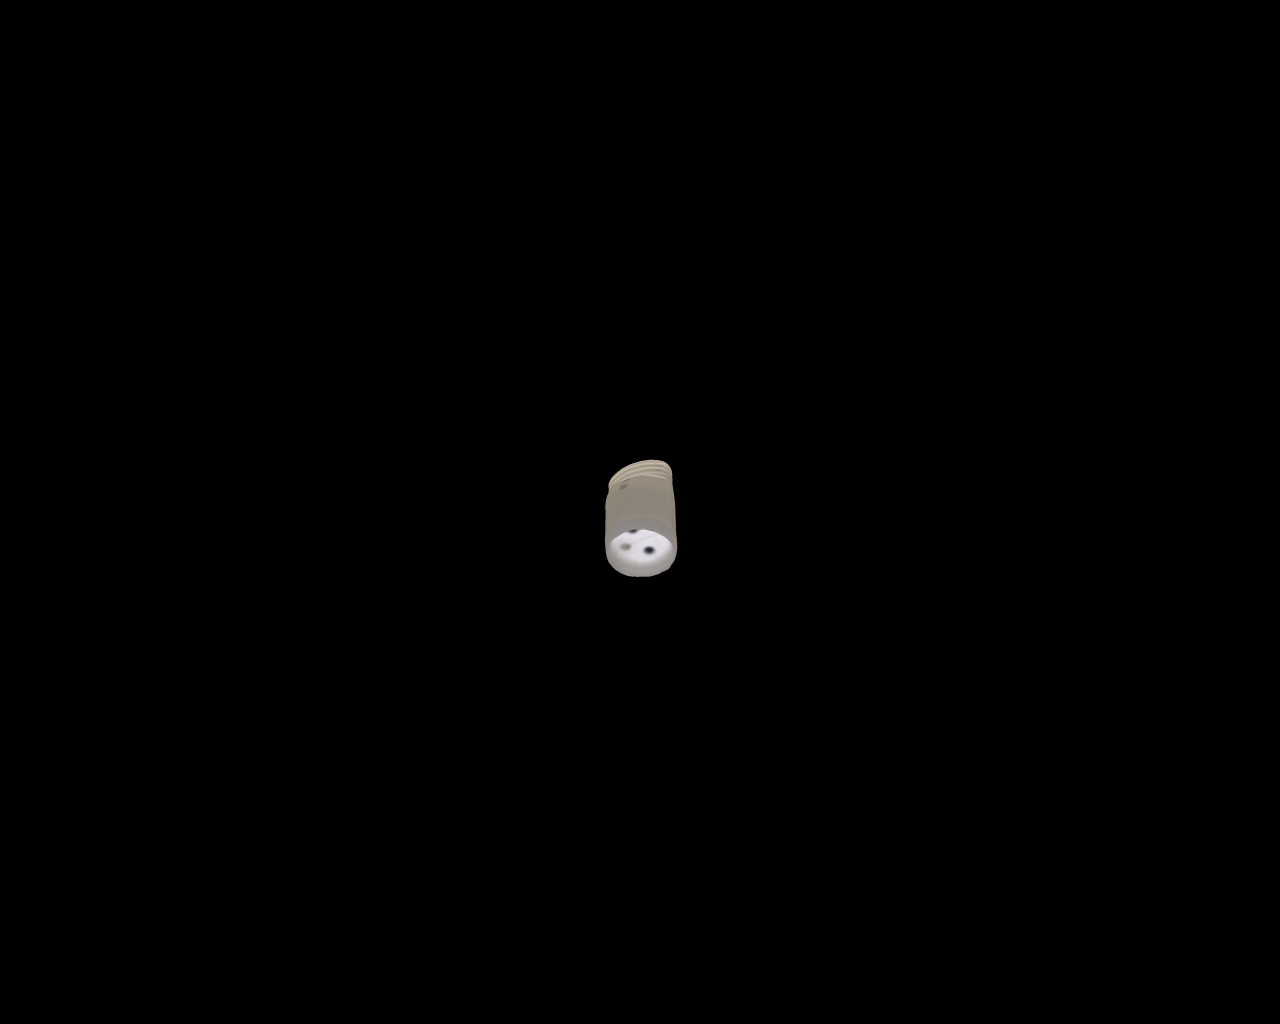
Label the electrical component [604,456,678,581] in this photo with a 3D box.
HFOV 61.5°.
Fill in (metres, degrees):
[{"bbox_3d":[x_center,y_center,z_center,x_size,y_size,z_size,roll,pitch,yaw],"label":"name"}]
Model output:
[{"bbox_3d":[0.001,-0.003,0.650,0.043,0.043,0.081,0,43,0],"label":"electrical component"}]
